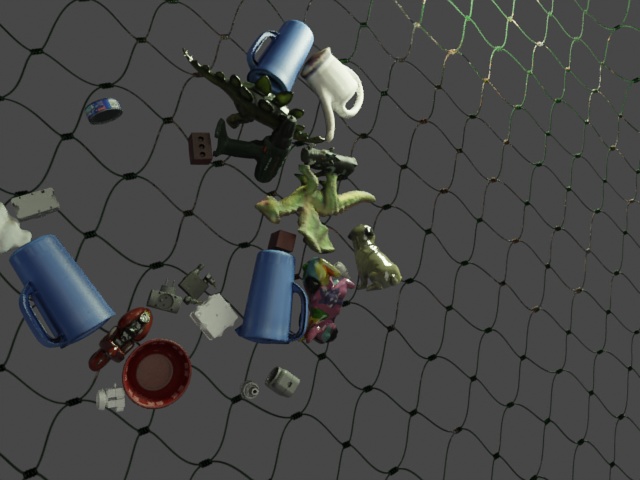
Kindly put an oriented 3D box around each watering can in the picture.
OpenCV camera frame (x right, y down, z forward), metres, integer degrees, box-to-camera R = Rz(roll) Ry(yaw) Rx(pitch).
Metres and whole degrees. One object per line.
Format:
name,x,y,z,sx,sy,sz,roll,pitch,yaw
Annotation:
watering can,0.030,-0.457,1.581,0.222,0.102,0.356,45,44,-16

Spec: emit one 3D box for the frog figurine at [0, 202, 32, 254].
frog figurine,-0.732,-0.017,1.134,0.159,0.120,0.141,23,51,-8

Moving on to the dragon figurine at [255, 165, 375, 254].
dragon figurine,0.005,-0.075,1.488,0.408,0.121,0.246,15,70,-30
